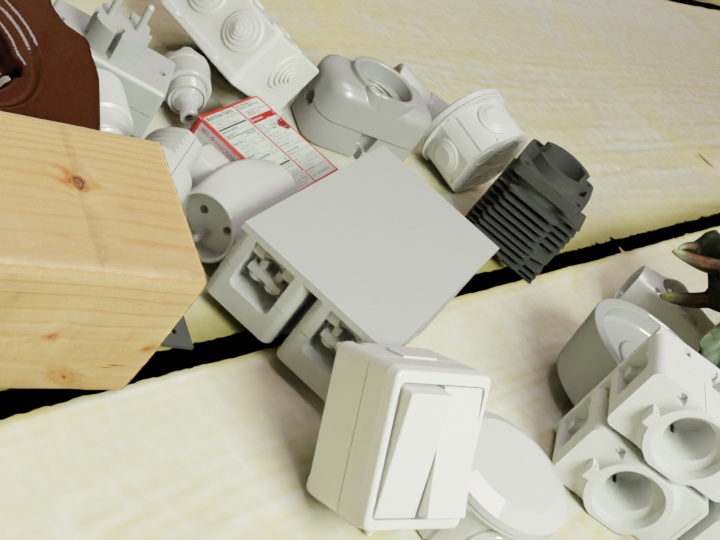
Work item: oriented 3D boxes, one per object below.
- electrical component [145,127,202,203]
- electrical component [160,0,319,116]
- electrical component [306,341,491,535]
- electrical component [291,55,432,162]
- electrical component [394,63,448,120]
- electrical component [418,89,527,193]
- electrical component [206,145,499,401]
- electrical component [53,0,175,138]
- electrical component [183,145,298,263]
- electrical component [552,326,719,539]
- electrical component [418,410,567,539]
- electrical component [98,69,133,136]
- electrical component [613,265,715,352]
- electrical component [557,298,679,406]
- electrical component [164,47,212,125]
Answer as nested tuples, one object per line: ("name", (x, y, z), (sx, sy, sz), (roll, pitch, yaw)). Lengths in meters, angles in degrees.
("electrical component", (-0.116, -0.048, 0.589), (0.043, 0.043, 0.081), (33, 47, -10))
("electrical component", (-0.083, -0.166, 0.771), (0.099, 0.048, 0.100), (49, 8, 17))
("electrical component", (0.020, 0.089, 0.534), (0.062, 0.096, 0.061), (8, 7, -36))
("electrical component", (0.004, -0.123, 0.827), (0.095, 0.059, 0.053), (16, 38, -34))
("electrical component", (0.048, -0.139, 0.913), (0.065, 0.044, 0.044), (34, 31, -17))
("electrical component", (0.092, -0.105, 0.878), (0.080, 0.080, 0.051), (-10, 61, -52))
("electrical component", (0.000, 0.000, 0.660), (0.105, 0.060, 0.186), (42, 31, 6))
("electrical component", (-0.153, -0.138, 0.664), (0.083, 0.075, 0.047), (27, 33, -19))
("electrical component", (-0.087, -0.048, 0.647), (0.079, 0.044, 0.077), (43, 31, 7))
("electrical component", (0.225, 0.138, 0.674), (0.186, 0.105, 0.060), (36, 31, -4))
("electrical component", (0.068, 0.120, 0.584), (0.080, 0.051, 0.080), (27, 33, -19))
("electrical component", (-0.152, -0.082, 0.627), (0.040, 0.040, 0.078), (11, 43, -38))
("electrical component", (0.258, 0.031, 0.908), (0.077, 0.044, 0.079), (41, 30, 3))
("electrical component", (0.188, 0.080, 0.754), (0.108, 0.060, 0.108), (27, 33, -19))
("electrical component", (-0.116, -0.120, 0.720), (0.035, 0.035, 0.061), (19, 38, -30))
